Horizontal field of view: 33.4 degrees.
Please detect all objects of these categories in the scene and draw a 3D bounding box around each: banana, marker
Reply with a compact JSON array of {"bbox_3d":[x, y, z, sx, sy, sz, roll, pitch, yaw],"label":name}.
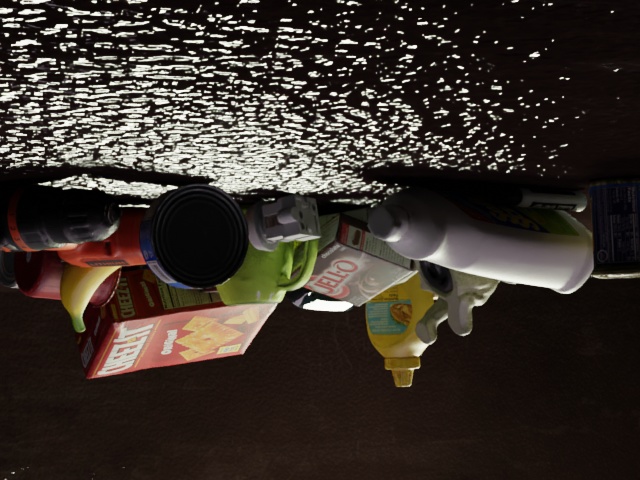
[{"bbox_3d":[-0.184,0.013,1.026,0.198,0.037,0.069,-34,132,16],"label":"banana"},{"bbox_3d":[0.200,-0.038,0.972,0.120,0.020,0.020,2,174,-40],"label":"marker"}]

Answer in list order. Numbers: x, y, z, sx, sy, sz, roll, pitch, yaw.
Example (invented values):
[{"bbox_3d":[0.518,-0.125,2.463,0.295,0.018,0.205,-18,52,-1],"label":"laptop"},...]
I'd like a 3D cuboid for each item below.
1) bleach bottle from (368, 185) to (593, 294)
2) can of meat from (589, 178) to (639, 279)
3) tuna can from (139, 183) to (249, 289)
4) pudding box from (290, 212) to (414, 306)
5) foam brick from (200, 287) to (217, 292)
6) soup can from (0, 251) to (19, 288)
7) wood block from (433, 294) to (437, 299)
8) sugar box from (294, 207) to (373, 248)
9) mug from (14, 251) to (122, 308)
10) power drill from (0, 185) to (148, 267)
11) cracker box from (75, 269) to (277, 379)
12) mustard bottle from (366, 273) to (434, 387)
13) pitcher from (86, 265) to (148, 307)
[{"bbox_3d":[0.141,-0.003,0.950,0.250,0.068,0.103,4,-149,-45],"label":"bleach bottle"},{"bbox_3d":[0.273,-0.009,0.953,0.058,0.084,0.102,-4,175,22],"label":"can of meat"},{"bbox_3d":[-0.103,-0.003,0.871,0.086,0.086,0.034,1,176,-30],"label":"tuna can"},{"bbox_3d":[0.029,0.022,1.070,0.090,0.039,0.114,20,148,-21],"label":"pudding box"},{"bbox_3d":[-0.104,0.020,1.218,0.051,0.078,0.052,-8,174,29],"label":"foam brick"},{"bbox_3d":[-0.307,0.021,1.207,0.102,0.068,0.069,3,173,-44],"label":"soup can"},{"bbox_3d":[0.150,0.037,1.470,0.091,0.090,0.205,-4,176,26],"label":"wood block"},{"bbox_3d":[-0.008,0.002,1.157,0.176,0.048,0.093,-7,173,27],"label":"sugar box"},{"bbox_3d":[-0.252,0.016,1.081,0.081,0.093,0.117,8,155,-38],"label":"mug"},{"bbox_3d":[-0.211,-0.012,0.903,0.185,0.057,0.187,0,174,23],"label":"power drill"},{"bbox_3d":[-0.174,0.096,1.302,0.213,0.072,0.164,-7,153,-27],"label":"cracker box"},{"bbox_3d":[0.092,0.073,1.231,0.058,0.191,0.096,1,174,-39],"label":"mustard bottle"},{"bbox_3d":[-0.236,0.074,1.522,0.149,0.145,0.242,15,-179,9],"label":"pitcher"}]
